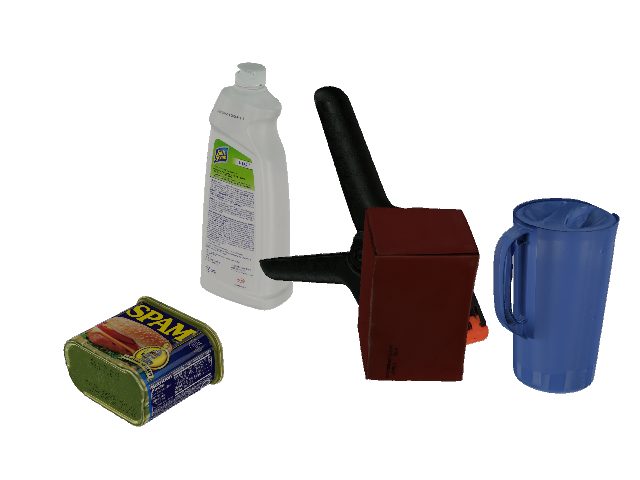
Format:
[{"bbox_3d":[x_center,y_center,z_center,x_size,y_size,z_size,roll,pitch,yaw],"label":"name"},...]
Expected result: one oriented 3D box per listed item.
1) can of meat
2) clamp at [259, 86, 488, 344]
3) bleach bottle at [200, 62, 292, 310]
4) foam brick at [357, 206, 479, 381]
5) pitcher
[{"bbox_3d":[-0.143,0.096,0.860,0.102,0.057,0.083,21,35,35],"label":"can of meat"},{"bbox_3d":[0.039,-0.003,0.750,0.036,0.165,0.210,-10,34,-40],"label":"clamp"},{"bbox_3d":[-0.072,-0.058,1.116,0.103,0.251,0.068,17,27,24],"label":"bleach bottle"},{"bbox_3d":[0.048,0.027,0.550,0.053,0.078,0.051,1,30,-4],"label":"foam brick"},{"bbox_3d":[0.304,0.075,1.398,0.149,0.243,0.145,5,21,14],"label":"pitcher"}]
